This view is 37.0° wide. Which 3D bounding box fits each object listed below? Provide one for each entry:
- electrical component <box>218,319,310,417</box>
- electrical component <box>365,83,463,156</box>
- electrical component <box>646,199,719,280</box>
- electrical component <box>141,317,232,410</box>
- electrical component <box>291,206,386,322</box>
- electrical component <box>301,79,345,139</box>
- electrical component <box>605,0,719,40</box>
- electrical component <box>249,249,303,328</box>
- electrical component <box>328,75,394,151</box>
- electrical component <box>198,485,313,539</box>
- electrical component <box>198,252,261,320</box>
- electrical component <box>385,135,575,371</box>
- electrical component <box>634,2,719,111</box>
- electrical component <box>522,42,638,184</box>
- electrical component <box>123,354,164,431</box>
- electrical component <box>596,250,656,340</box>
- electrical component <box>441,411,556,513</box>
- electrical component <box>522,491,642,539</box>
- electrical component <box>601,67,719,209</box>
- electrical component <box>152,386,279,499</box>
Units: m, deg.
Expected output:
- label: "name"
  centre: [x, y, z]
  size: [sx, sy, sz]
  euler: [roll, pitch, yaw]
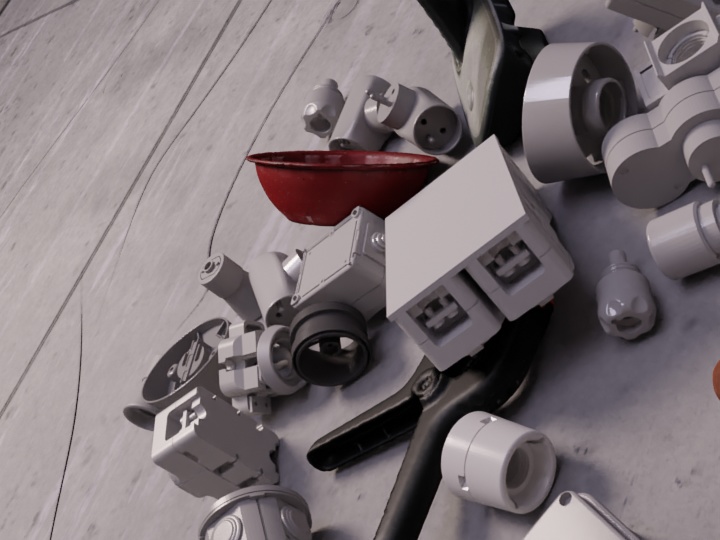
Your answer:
- label: "electrical component"
  centre: [-0.077, 0.077, 0.884]
  size: [0.057, 0.058, 0.078]
  euler: [-17, 70, 36]
- label: "electrical component"
  centre: [0.041, -0.135, 0.921]
  size: [0.043, 0.079, 0.077]
  euler: [-63, 20, 14]
- label: "electrical component"
  centre: [0.210, -0.023, 0.646]
  size: [0.078, 0.040, 0.040]
  euler: [-26, 40, 34]
- label: "electrical component"
  centre: [-0.141, 0.088, 0.949]
  size: [0.099, 0.064, 0.099]
  euler: [-32, 37, 28]
- label: "electrical component"
  centre: [0.000, 0.000, 0.853]
  size: [0.096, 0.061, 0.061]
  euler: [-35, 34, 42]
- label: "electrical component"
  centre: [-0.035, -0.168, 1.092]
  size: [0.043, 0.043, 0.062]
  euler: [-25, 39, 35]
- label: "electrical component"
  centre: [0.221, -0.192, 0.778]
  size: [0.075, 0.083, 0.047]
  euler: [106, -174, -66]
- label: "electrical component"
  centre: [-0.057, 0.009, 0.942]
  size: [0.079, 0.044, 0.077]
  euler: [-44, 33, 11]
- label: "electrical component"
  centre: [0.015, -0.143, 1.003]
  size: [0.079, 0.044, 0.077]
  euler: [-10, 51, 47]
- label: "electrical component"
  centre: [-0.070, 0.192, 0.746]
  size: [0.080, 0.080, 0.051]
  euler: [-41, 38, 15]
- label: "electrical component"
  centre: [-0.117, 0.013, 0.993]
  size: [0.044, 0.065, 0.044]
  euler: [-31, 38, 28]
- label: "electrical component"
  centre: [0.077, -0.015, 0.739]
  size: [0.105, 0.060, 0.186]
  euler: [-37, 16, 14]
- label: "electrical component"
  centre: [0.228, -0.133, 0.711]
  size: [0.081, 0.064, 0.042]
  euler: [-33, 35, 27]
- label: "electrical component"
  centre: [0.151, -0.111, 0.758]
  size: [0.064, 0.099, 0.099]
  euler: [1, 59, 44]
- label: "electrical component"
  centre: [-0.190, 0.112, 1.010]
  size: [0.044, 0.044, 0.065]
  euler: [-20, 39, 40]
- label: "electrical component"
  centre: [0.165, 0.012, 0.674]
  size: [0.035, 0.035, 0.061]
  euler: [-31, 35, 29]
- label: "electrical component"
  centre: [0.085, 0.117, 0.651]
  size: [0.047, 0.055, 0.055]
  euler: [8, 65, 50]
- label: "electrical component"
  centre: [0.108, 0.181, 0.554]
  size: [0.113, 0.057, 0.078]
  euler: [-51, 32, 1]
- label: "electrical component"
  centre: [0.221, -0.081, 0.678]
  size: [0.138, 0.052, 0.073]
  euler: [-33, 37, 27]
- label: "electrical component"
  centre: [-0.115, 0.141, 0.840]
  size: [0.056, 0.089, 0.050]
  euler: [-35, 36, 25]
